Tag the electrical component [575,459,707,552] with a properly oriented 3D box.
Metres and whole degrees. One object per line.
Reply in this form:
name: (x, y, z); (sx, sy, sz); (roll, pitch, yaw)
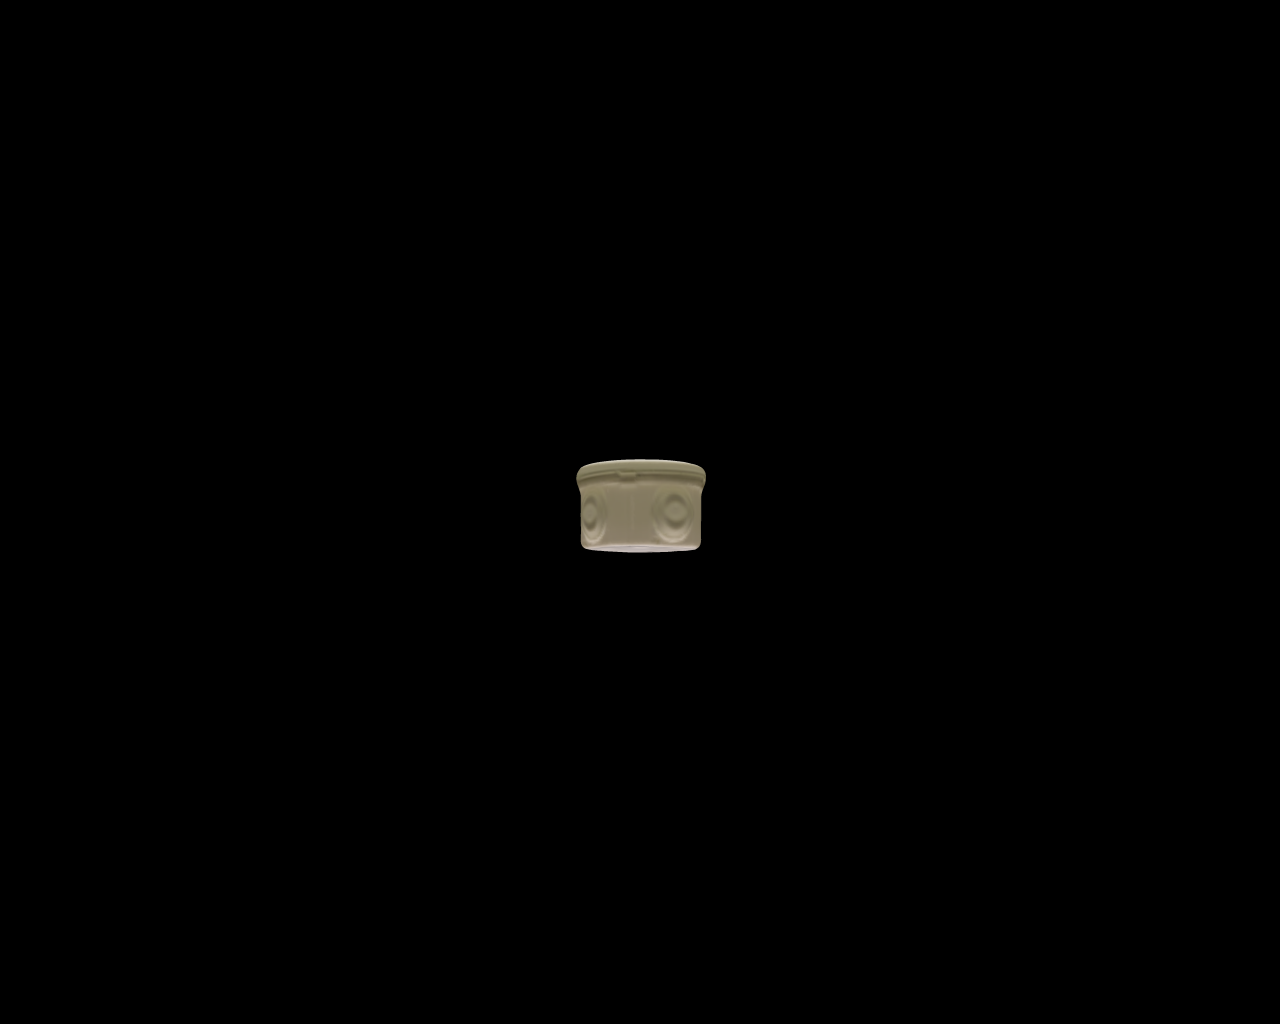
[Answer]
electrical component: (0.001, -0.003, 0.650); (0.080, 0.051, 0.080); (0, -5, 0)
